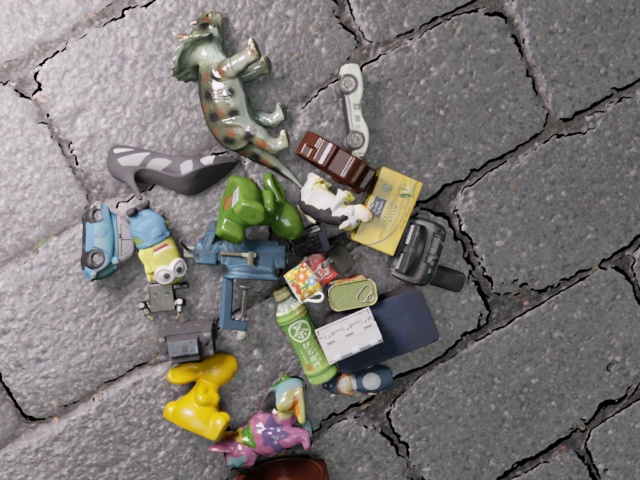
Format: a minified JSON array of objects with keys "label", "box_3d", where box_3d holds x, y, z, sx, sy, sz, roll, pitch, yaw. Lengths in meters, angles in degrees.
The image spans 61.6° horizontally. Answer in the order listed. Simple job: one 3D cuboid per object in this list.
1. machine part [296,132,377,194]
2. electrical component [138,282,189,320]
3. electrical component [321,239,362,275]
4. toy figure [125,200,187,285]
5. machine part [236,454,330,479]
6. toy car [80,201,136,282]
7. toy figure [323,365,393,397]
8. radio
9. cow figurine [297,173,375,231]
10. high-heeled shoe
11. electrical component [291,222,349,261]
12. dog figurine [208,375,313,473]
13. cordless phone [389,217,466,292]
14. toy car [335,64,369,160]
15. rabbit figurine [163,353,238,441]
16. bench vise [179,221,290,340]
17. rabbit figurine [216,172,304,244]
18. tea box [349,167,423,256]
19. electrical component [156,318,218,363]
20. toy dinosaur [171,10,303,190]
[{"label":"machine part","box_3d":[0.031,-0.156,1.092,0.179,0.179,0.056,31,93,-7]},{"label":"electrical component","box_3d":[-0.331,0.128,1.139,0.102,0.045,0.078,1,96,-6]},{"label":"electrical component","box_3d":[0.046,0.042,1.166,0.094,0.021,0.063,-39,97,-29]},{"label":"toy figure","box_3d":[-0.332,0.008,1.099,0.082,0.089,0.180,-24,104,2]},{"label":"machine part","box_3d":[-0.076,0.531,1.119,0.201,0.201,0.087,-6,93,-5]},{"label":"toy car","box_3d":[-0.432,0.005,1.100,0.103,0.109,0.161,4,83,-31]},{"label":"toy figure","box_3d":[0.083,0.312,1.192,0.155,0.057,0.064,-7,57,-4]},{"label":"radio","box_3d":[0.131,0.192,1.179,0.230,0.073,0.131,-20,96,-5]},{"label":"cow figurine","box_3d":[0.029,-0.062,1.119,0.168,0.068,0.098,34,97,26]},{"label":"high-heeled shoe","box_3d":[-0.310,-0.165,1.121,0.249,0.086,0.145,-21,65,-21]},{"label":"electrical component","box_3d":[-0.002,-0.003,1.144,0.119,0.075,0.047,-20,111,0]},{"label":"dog figurine","box_3d":[-0.129,0.396,1.153,0.219,0.108,0.191,-9,94,-1]},{"label":"cordless phone","box_3d":[0.256,0.038,1.185,0.184,0.089,0.146,17,92,-18]},{"label":"toy car","box_3d":[0.071,-0.266,1.133,0.056,0.073,0.201,-9,95,-4]},{"label":"rabbit figurine","box_3d":[-0.245,0.316,1.145,0.162,0.122,0.173,27,78,2]},{"label":"bench vise","box_3d":[-0.179,0.084,1.113,0.224,0.129,0.240,4,85,-11]},{"label":"rabbit figurine","box_3d":[-0.115,-0.054,1.093,0.170,0.159,0.121,22,126,-30]},{"label":"tea box","box_3d":[0.141,-0.062,1.160,0.098,0.068,0.169,20,93,-8]},{"label":"electrical component","box_3d":[-0.272,0.207,1.108,0.115,0.134,0.058,-8,96,-7]},{"label":"toy dinosaur","box_3d":[-0.175,-0.269,1.094,0.192,0.131,0.404,-13,104,12]}]
